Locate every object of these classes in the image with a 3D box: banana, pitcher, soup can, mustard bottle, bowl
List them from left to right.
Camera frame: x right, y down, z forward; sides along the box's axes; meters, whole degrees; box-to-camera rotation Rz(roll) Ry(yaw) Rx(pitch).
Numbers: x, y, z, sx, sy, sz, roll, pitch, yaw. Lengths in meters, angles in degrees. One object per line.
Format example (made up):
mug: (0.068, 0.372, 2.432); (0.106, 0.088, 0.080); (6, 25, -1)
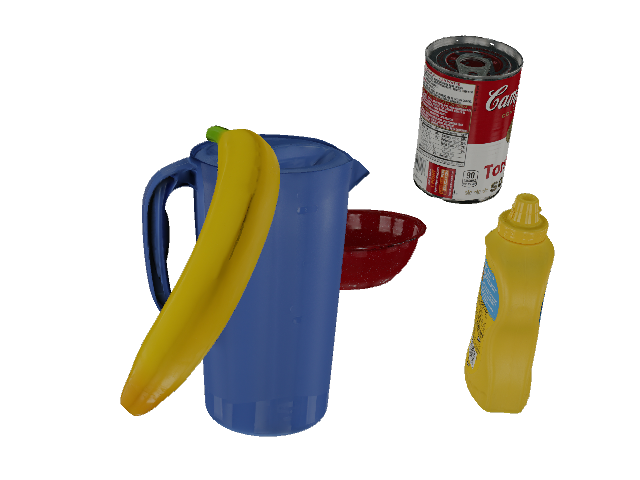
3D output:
banana: (-0.060, 0.007, 0.608); (0.037, 0.197, 0.070); (31, -35, -25)
pitcher: (-0.054, 0.037, 0.897); (0.149, 0.243, 0.144); (10, 20, 24)
bowl: (0.029, 0.012, 1.097); (0.162, 0.055, 0.162); (-2, 15, 0)
soup can: (0.103, -0.085, 0.763); (0.068, 0.102, 0.068); (2, 33, -2)
mustard bottle: (0.164, 0.048, 0.919); (0.058, 0.192, 0.096); (4, 30, 1)
